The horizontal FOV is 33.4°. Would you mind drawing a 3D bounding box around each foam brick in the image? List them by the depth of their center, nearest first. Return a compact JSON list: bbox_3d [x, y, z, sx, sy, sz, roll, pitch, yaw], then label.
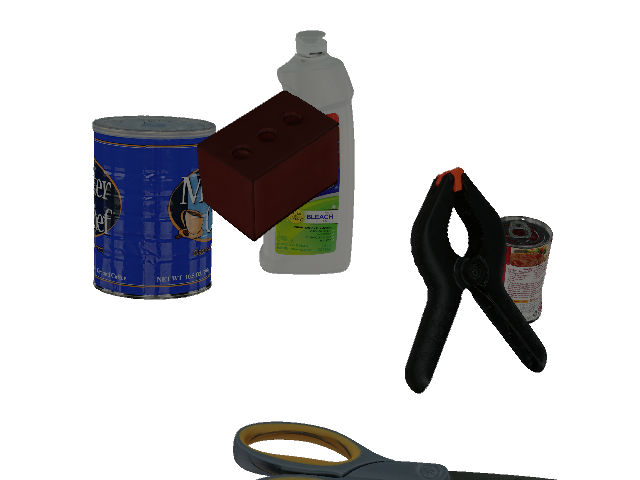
[{"bbox_3d":[-0.033,-0.049,0.681,0.053,0.051,0.078,35,56,29],"label":"foam brick"}]

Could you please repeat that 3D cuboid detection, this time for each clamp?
[{"bbox_3d":[0.102,0.033,0.815,0.120,0.171,0.039,-15,-3,-29],"label":"clamp"}]

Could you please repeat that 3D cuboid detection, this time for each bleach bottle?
[{"bbox_3d":[-0.016,-0.089,1.098,0.102,0.251,0.068,0,26,3],"label":"bleach bottle"}]

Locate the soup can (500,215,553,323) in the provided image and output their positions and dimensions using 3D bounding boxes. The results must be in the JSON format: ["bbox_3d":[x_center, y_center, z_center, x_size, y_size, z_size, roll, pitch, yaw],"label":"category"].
[{"bbox_3d":[0.214,0.033,1.168,0.068,0.102,0.068,0,30,0],"label":"soup can"}]

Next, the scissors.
[{"bbox_3d":[0.043,0.132,0.541,0.202,0.016,0.096,10,26,18],"label":"scissors"}]

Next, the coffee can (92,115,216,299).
[{"bbox_3d":[-0.142,-0.031,0.909,0.103,0.140,0.103,3,13,-1],"label":"coffee can"}]
